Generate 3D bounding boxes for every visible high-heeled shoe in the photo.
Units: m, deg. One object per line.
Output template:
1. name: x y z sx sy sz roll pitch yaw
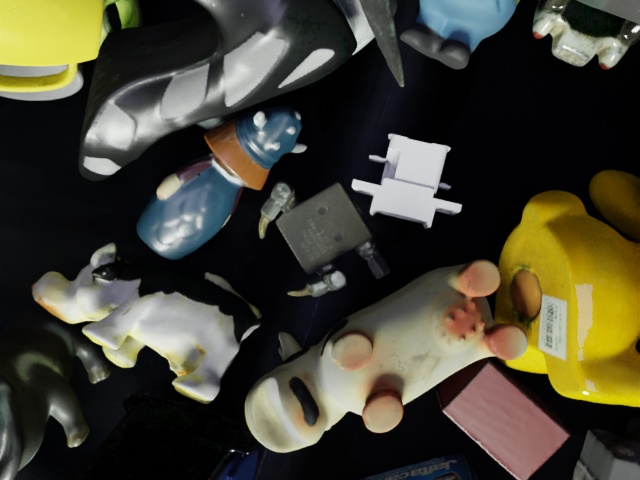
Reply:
1. high-heeled shoe: -0.089 -0.103 0.398 0.145 0.249 0.086 13 59 -27

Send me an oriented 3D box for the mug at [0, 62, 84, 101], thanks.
1. mug: -0.249 -0.176 0.437 0.110 0.080 0.107 -8 81 17

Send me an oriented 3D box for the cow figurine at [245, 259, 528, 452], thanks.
1. cow figurine: 0.034 0.085 0.391 0.195 0.127 0.085 -29 89 -7

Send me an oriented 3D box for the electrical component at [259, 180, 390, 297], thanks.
1. electrical component: -0.001 -0.003 0.420 0.078 0.045 0.102 -26 88 9

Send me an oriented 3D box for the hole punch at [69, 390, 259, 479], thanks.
1. hole punch: -0.111 0.189 0.407 0.142 0.116 0.092 3 131 35

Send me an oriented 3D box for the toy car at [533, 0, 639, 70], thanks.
1. toy car: 0.221 -0.220 0.379 0.073 0.056 0.201 25 96 0

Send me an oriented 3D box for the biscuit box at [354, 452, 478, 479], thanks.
1. biscuit box: 0.028 0.225 0.414 0.203 0.059 0.062 -19 89 8

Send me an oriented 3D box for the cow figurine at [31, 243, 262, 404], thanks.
1. cow figurine: -0.135 0.051 0.424 0.167 0.068 0.098 28 66 3

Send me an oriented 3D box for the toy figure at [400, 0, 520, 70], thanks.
1. toy figure: 0.123 -0.213 0.381 0.082 0.089 0.180 24 105 -14

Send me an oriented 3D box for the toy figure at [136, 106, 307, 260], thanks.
1. toy figure: -0.078 -0.051 0.420 0.154 0.064 0.058 -44 79 8

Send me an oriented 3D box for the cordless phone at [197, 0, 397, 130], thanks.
1. cordless phone: -0.050 -0.179 0.398 0.184 0.089 0.146 -29 108 18

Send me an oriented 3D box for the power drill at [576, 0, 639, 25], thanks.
1. power drill: 0.252 -0.199 0.286 0.232 0.086 0.207 16 99 13

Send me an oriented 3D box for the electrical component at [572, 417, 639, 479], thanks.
1. electrical component: 0.246 0.197 0.387 0.115 0.058 0.134 14 94 5

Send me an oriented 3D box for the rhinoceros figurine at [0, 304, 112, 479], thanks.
1. rhinoceros figurine: -0.222 0.108 0.385 0.073 0.190 0.112 -20 108 4

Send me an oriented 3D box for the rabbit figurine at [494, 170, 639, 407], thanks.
1. rabbit figurine: 0.218 0.026 0.373 0.173 0.122 0.162 3 83 -6

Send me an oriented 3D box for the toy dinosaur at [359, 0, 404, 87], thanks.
1. toy dinosaur: 0.036 -0.310 0.308 0.192 0.131 0.404 22 70 -31
